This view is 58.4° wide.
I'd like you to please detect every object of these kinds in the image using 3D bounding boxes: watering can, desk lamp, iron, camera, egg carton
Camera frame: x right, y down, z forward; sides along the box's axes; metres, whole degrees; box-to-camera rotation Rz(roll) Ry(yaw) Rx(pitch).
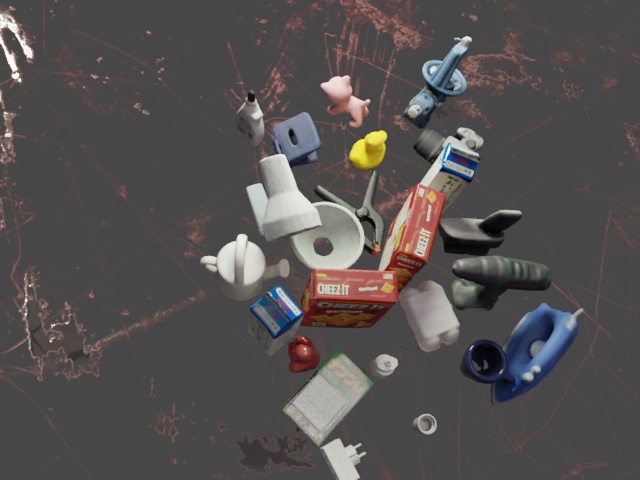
[{"bbox_3d":[-0.153,0.051,1.172,0.173,0.194,0.101,-14,72,-14],"label":"watering can"},{"bbox_3d":[-0.086,-0.075,1.221,0.118,0.213,0.203,-17,73,-15],"label":"desk lamp"},{"bbox_3d":[0.469,0.247,1.227,0.118,0.141,0.259,41,68,7],"label":"iron"},{"bbox_3d":[0.310,-0.228,1.405,0.136,0.100,0.143,37,68,6],"label":"camera"},{"bbox_3d":[0.239,0.167,1.259,0.107,0.069,0.150,-19,73,-16],"label":"egg carton"}]

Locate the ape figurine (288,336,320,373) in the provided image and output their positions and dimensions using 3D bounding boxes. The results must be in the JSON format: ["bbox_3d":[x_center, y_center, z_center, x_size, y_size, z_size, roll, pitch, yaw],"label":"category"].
[{"bbox_3d":[-0.035,0.236,1.175,0.076,0.092,0.078,32,68,4],"label":"ape figurine"}]

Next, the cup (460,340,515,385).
[{"bbox_3d":[0.351,0.273,1.223,0.117,0.095,0.092,34,68,5],"label":"cup"}]

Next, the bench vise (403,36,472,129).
[{"bbox_3d":[0.300,-0.379,1.397,0.121,0.219,0.207,22,67,0],"label":"bench vise"}]

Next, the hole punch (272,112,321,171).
[{"bbox_3d":[-0.058,-0.232,1.352,0.101,0.091,0.108,-17,73,-15],"label":"hole punch"}]

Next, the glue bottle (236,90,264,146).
[{"bbox_3d":[-0.158,-0.288,1.312,0.037,0.173,0.078,-40,79,-20],"label":"glue bottle"}]

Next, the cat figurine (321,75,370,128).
[{"bbox_3d":[0.064,-0.351,1.403,0.128,0.117,0.067,27,67,2],"label":"cat figurine"}]

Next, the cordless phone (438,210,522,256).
[{"bbox_3d":[0.359,-0.036,1.294,0.148,0.185,0.094,0,69,-9],"label":"cordless phone"}]

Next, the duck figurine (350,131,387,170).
[{"bbox_3d":[0.121,-0.223,1.380,0.105,0.086,0.077,-40,80,-20],"label":"duck figurine"}]

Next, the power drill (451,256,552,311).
[{"bbox_3d":[0.363,0.092,1.233,0.230,0.208,0.075,1,69,-9],"label":"power drill"}]

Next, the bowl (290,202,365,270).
[{"bbox_3d":[0.012,0.005,1.281,0.167,0.074,0.167,3,69,-8],"label":"bowl"}]
